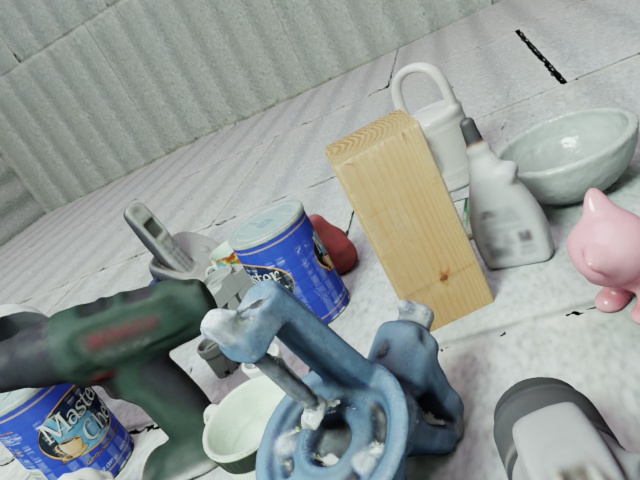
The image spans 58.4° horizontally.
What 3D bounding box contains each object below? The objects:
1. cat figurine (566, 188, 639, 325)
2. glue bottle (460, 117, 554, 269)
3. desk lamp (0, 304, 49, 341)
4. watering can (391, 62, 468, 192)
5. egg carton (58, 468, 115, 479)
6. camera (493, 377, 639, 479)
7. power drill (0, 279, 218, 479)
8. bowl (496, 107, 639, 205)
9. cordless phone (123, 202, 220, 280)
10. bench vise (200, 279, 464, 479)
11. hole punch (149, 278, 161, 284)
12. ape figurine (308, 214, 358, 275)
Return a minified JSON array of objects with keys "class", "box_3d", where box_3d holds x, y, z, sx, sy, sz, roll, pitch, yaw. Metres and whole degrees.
[{"class":"cat figurine","box_3d":[0.256,0.003,0.470,0.128,0.118,0.067,-33,22,-13]},{"class":"glue bottle","box_3d":[0.184,-0.050,0.602,0.078,0.173,0.037,-12,27,36]},{"class":"desk lamp","box_3d":[-0.390,0.171,0.740,0.202,0.214,0.118,-2,33,49]},{"class":"watering can","box_3d":[0.171,-0.173,0.867,0.100,0.194,0.173,-19,23,21]},{"class":"egg carton","box_3d":[-0.230,0.276,0.506,0.107,0.069,0.150,-5,31,45]},{"class":"camera","box_3d":[0.158,0.129,0.326,0.143,0.101,0.137,-24,22,10]},{"class":"power drill","box_3d":[-0.184,0.145,0.555,0.229,0.209,0.075,-30,22,-5]},{"class":"bowl","box_3d":[0.299,-0.090,0.689,0.167,0.075,0.167,-24,22,10]},{"class":"cordless phone","box_3d":[-0.261,-0.002,1.016,0.094,0.185,0.147,-21,23,18]},{"class":"bench vise","box_3d":[0.008,0.101,0.408,0.121,0.220,0.207,-17,24,27]},{"class":"hole punch","box_3d":[-0.261,0.123,0.861,0.101,0.091,0.108,-31,21,-6]},{"class":"ape figurine","box_3d":[0.007,0.003,0.808,0.078,0.092,0.076,-38,23,-24]}]
